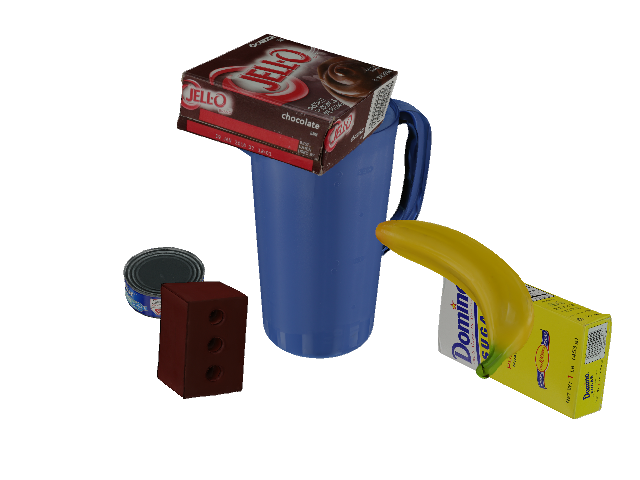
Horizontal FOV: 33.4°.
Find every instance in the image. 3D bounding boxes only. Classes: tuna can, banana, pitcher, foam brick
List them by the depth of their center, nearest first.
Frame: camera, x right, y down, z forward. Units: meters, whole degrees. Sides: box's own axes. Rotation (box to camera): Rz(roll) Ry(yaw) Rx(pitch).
[{"bbox_3d":[0.108,0.028,0.802,0.069,0.037,0.198,-10,32,-17],"label":"banana"},{"bbox_3d":[-0.091,0.075,0.822,0.052,0.078,0.051,-3,13,-31],"label":"foam brick"},{"bbox_3d":[0.010,-0.018,0.985,0.149,0.243,0.144,12,32,17],"label":"pitcher"},{"bbox_3d":[-0.167,0.045,1.142,0.086,0.034,0.086,3,36,-2],"label":"tuna can"}]

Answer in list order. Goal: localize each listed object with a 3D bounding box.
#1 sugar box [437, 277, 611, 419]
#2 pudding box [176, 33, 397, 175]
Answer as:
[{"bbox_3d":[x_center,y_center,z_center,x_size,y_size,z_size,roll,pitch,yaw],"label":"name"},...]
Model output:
[{"bbox_3d":[0.185,0.089,0.997,0.048,0.093,0.176,-11,21,-39],"label":"sugar box"},{"bbox_3d":[-0.017,-0.081,0.612,0.090,0.039,0.113,20,25,15],"label":"pudding box"}]
